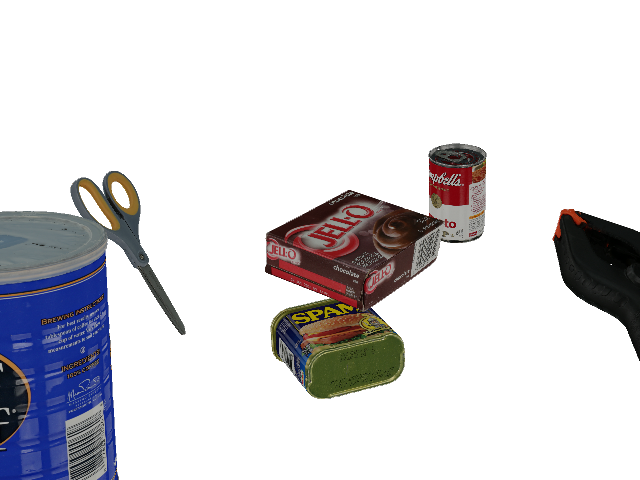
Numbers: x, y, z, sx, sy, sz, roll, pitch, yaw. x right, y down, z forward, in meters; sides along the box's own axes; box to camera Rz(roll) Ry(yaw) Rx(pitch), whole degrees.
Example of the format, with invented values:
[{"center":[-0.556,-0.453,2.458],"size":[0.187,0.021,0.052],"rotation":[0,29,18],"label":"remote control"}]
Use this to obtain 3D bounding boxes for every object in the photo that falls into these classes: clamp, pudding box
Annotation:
[{"center":[0.230,0.036,0.723],"size":[0.120,0.039,0.171],"rotation":[-6,43,-27],"label":"clamp"},{"center":[0.026,0.005,0.799],"size":[0.090,0.039,0.113],"rotation":[21,29,29],"label":"pudding box"}]

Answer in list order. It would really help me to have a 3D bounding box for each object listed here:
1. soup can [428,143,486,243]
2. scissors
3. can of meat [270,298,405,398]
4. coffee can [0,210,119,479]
[{"center":[0.163,-0.057,1.277],"size":[0.068,0.102,0.068],"rotation":[-2,27,1],"label":"soup can"},{"center":[-0.197,0.004,1.179],"size":[0.016,0.201,0.096],"rotation":[-27,21,34],"label":"scissors"},{"center":[0.016,0.097,0.979],"size":[0.102,0.057,0.084],"rotation":[-12,26,-20],"label":"can of meat"},{"center":[-0.156,0.065,0.540],"size":[0.103,0.140,0.103],"rotation":[0,17,0],"label":"coffee can"}]
